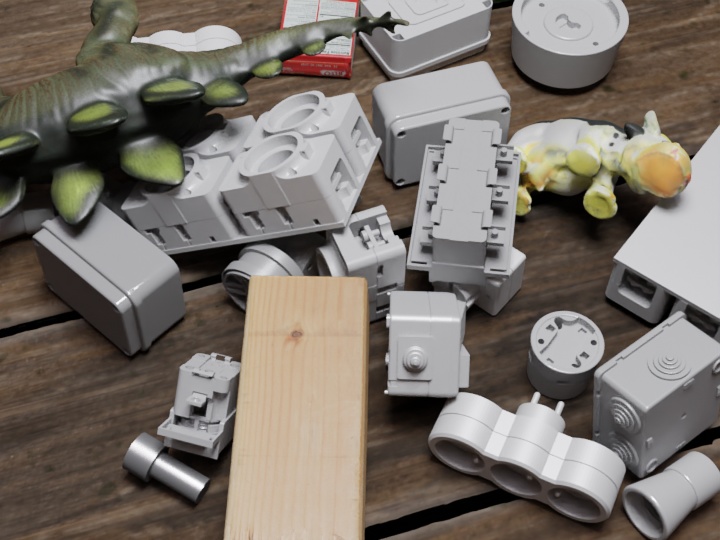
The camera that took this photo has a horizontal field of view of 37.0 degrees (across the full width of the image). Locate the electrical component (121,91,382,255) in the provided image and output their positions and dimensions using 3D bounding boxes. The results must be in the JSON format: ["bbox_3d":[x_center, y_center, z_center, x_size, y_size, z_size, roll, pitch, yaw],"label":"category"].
[{"bbox_3d":[-0.090,-0.079,0.866,0.186,0.060,0.105,-8,40,28],"label":"electrical component"}]

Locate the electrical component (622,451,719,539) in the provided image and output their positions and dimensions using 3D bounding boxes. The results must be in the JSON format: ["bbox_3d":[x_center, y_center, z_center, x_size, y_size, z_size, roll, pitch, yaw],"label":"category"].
[{"bbox_3d":[0.227,0.159,0.770,0.065,0.044,0.044,-26,59,-23],"label":"electrical component"}]

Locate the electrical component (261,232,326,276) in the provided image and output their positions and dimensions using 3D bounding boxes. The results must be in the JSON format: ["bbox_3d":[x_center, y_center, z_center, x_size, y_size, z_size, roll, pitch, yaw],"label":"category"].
[{"bbox_3d":[-0.056,-0.018,0.891,0.055,0.045,0.045,36,62,22],"label":"electrical component"}]

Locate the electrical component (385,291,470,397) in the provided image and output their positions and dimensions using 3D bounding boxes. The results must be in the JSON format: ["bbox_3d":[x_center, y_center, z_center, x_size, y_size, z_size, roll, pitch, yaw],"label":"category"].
[{"bbox_3d":[0.050,0.056,0.802,0.061,0.061,0.096,2,12,2],"label":"electrical component"}]

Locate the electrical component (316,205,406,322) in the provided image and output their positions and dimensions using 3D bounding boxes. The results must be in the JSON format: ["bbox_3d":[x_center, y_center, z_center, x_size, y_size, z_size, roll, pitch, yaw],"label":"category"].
[{"bbox_3d":[0.000,0.000,0.850,0.056,0.089,0.050,-18,57,-12],"label":"electrical component"}]

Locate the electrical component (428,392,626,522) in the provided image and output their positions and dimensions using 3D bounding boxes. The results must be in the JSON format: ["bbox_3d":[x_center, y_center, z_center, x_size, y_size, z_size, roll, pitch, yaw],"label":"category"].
[{"bbox_3d":[0.127,0.123,0.787,0.138,0.052,0.073,21,57,15],"label":"electrical component"}]

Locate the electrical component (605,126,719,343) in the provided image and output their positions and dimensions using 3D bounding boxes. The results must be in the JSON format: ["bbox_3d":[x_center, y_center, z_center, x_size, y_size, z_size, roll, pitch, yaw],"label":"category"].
[{"bbox_3d":[0.297,-0.026,0.887,0.105,0.060,0.186,33,61,21],"label":"electrical component"}]

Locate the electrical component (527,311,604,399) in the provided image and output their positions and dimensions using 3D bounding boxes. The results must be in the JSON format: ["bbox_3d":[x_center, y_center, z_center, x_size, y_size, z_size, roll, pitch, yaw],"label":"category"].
[{"bbox_3d":[0.156,0.067,0.829,0.055,0.047,0.055,0,55,0],"label":"electrical component"}]

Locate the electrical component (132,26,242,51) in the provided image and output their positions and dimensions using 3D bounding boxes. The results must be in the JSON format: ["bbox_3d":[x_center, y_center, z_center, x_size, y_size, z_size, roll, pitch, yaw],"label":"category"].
[{"bbox_3d":[-0.176,-0.179,0.999,0.138,0.052,0.073,-7,55,-4],"label":"electrical component"}]

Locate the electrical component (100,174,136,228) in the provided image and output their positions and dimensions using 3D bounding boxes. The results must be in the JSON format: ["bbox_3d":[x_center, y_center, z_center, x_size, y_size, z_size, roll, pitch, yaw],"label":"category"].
[{"bbox_3d":[-0.207,-0.057,0.917,0.055,0.045,0.045,18,57,11],"label":"electrical component"}]

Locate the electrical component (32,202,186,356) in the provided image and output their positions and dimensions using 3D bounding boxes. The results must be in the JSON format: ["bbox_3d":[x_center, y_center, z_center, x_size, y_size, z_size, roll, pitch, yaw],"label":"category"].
[{"bbox_3d":[-0.199,0.005,0.854,0.113,0.078,0.057,36,59,22],"label":"electrical component"}]

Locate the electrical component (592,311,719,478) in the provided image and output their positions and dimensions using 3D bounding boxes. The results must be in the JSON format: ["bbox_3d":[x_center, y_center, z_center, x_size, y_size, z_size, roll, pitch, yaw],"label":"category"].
[{"bbox_3d":[0.218,0.092,0.782,0.100,0.099,0.048,-31,47,-20],"label":"electrical component"}]

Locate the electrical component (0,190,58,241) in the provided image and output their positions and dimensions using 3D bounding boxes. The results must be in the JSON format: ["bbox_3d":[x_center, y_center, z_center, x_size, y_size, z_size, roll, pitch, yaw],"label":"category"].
[{"bbox_3d":[-0.289,-0.047,0.914,0.065,0.044,0.044,-9,55,-12],"label":"electrical component"}]

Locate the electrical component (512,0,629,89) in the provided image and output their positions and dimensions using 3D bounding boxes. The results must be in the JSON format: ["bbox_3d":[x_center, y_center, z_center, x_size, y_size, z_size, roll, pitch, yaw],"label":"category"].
[{"bbox_3d":[0.196,-0.220,1.024,0.108,0.060,0.108,0,55,0],"label":"electrical component"}]

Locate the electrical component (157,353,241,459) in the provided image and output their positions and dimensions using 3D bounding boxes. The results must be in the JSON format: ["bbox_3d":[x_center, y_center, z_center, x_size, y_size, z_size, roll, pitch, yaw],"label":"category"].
[{"bbox_3d":[-0.112,0.097,0.790,0.042,0.063,0.081,14,14,8],"label":"electrical component"}]

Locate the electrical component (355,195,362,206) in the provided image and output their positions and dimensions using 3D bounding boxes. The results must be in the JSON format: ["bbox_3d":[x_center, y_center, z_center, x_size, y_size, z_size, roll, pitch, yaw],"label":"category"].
[{"bbox_3d":[-0.024,-0.086,0.941,0.040,0.040,0.078,-27,59,-18],"label":"electrical component"}]

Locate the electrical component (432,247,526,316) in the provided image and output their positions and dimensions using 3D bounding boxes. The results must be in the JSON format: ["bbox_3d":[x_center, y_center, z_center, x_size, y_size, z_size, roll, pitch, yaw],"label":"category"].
[{"bbox_3d":[0.084,0.009,0.871,0.066,0.047,0.077,34,63,23],"label":"electrical component"}]

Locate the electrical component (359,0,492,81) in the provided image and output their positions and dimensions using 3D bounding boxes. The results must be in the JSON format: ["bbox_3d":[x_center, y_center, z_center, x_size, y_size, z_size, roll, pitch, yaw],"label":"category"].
[{"bbox_3d":[0.063,-0.238,1.038,0.113,0.057,0.078,-24,58,-16],"label":"electrical component"}]

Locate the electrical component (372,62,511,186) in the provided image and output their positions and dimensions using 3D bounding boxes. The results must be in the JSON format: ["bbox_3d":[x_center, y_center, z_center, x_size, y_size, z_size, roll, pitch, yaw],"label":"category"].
[{"bbox_3d":[0.071,-0.128,0.948,0.113,0.078,0.057,-14,53,-10],"label":"electrical component"}]

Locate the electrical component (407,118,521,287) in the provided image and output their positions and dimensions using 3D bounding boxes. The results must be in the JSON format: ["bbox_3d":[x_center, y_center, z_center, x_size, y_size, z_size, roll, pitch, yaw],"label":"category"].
[{"bbox_3d":[0.084,-0.056,0.846,0.079,0.063,0.121,6,57,8],"label":"electrical component"}]
